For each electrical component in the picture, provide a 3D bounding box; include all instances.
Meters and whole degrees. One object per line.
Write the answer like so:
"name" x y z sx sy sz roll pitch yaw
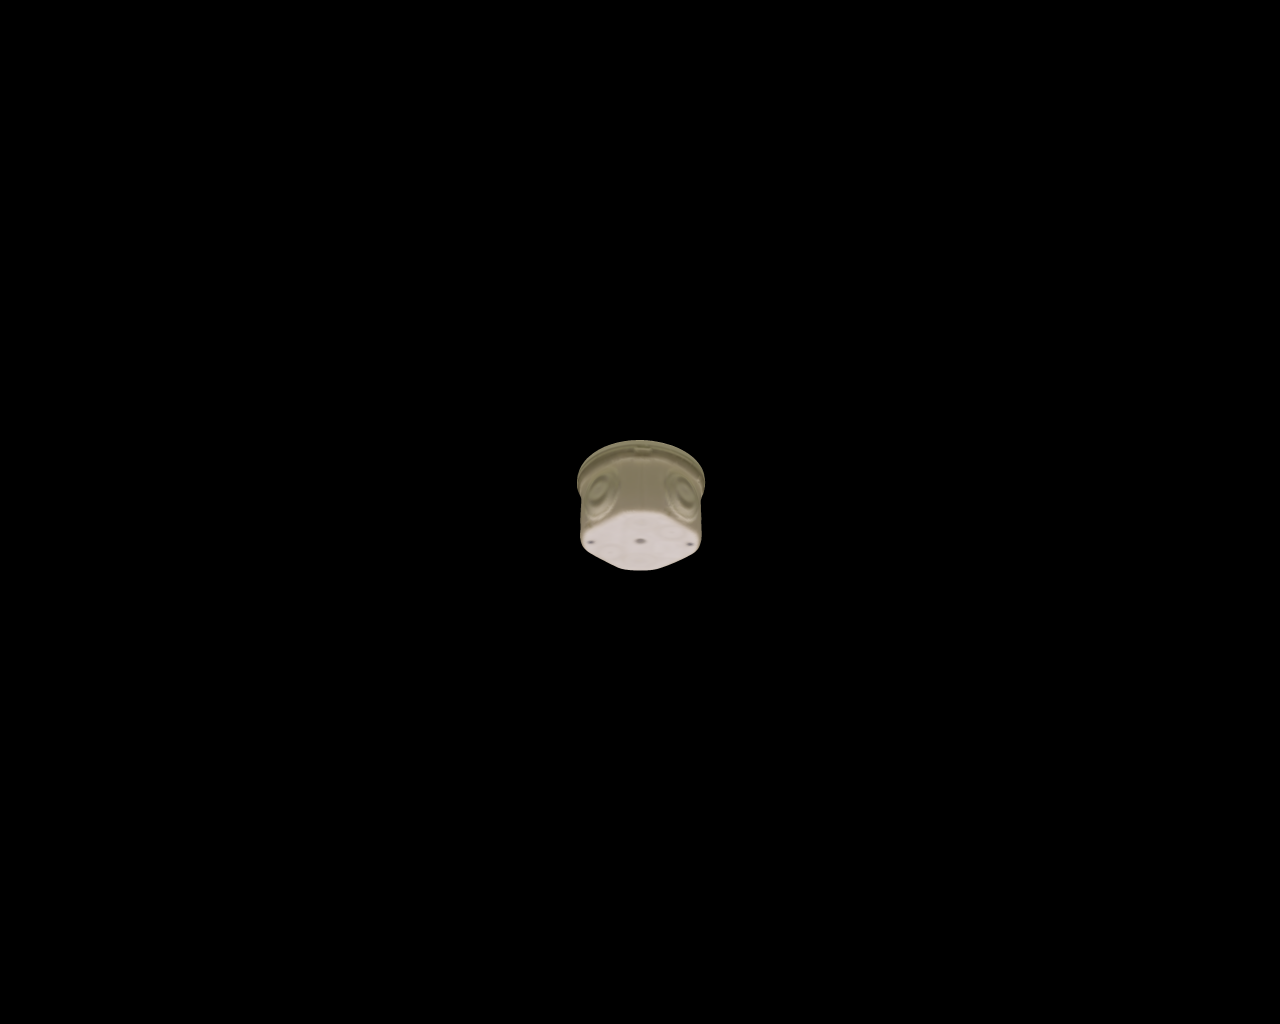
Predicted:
"electrical component" 0.001 -0.003 0.650 0.080 0.051 0.080 0 -33 0
